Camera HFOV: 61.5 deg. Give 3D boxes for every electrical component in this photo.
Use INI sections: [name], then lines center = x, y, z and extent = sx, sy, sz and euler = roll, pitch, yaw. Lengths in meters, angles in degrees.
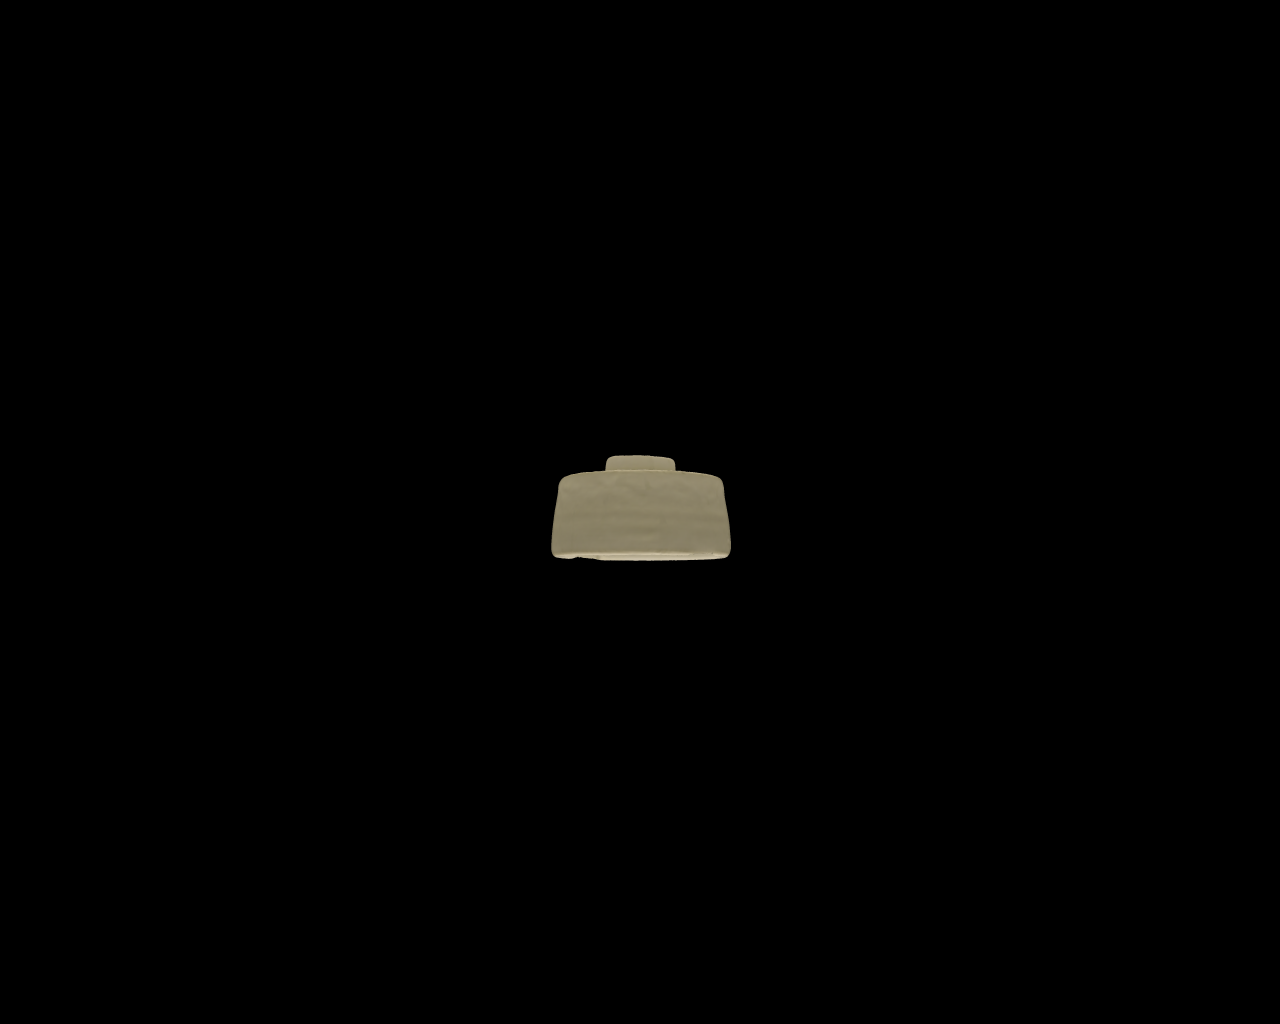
[electrical component]
center = 0.001, -0.003, 0.650
extent = 0.108, 0.060, 0.108
euler = 0, -5, 0
